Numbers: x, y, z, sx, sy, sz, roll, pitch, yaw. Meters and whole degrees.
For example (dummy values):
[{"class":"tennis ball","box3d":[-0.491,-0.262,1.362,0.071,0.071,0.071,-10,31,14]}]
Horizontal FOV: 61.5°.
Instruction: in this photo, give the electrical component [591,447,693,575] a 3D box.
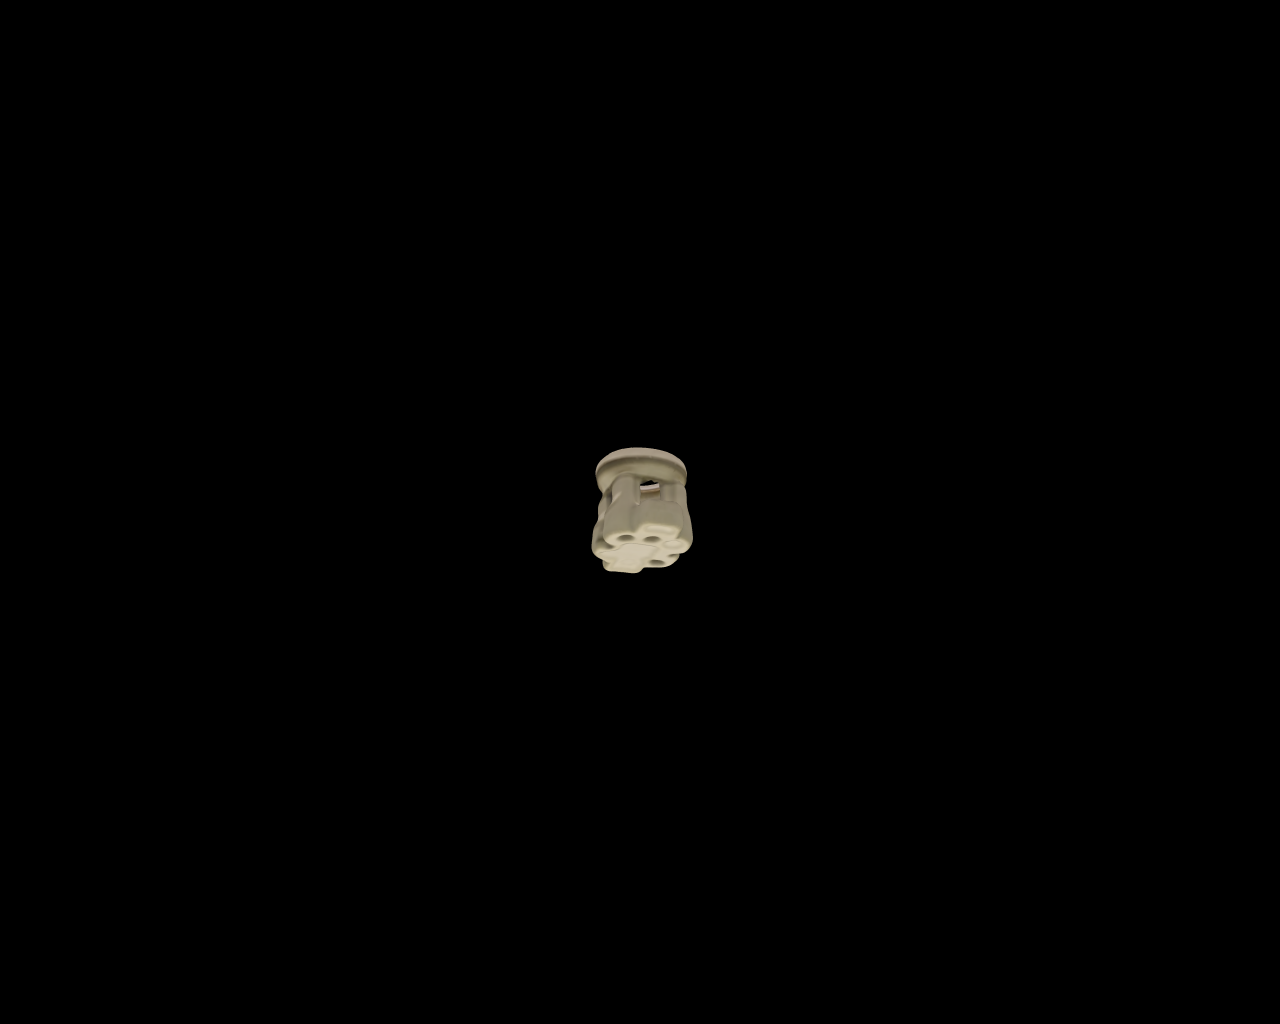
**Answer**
[{"class":"electrical component","box3d":[0.001,-0.003,0.650,0.058,0.057,0.078,8,-26,-18]}]
